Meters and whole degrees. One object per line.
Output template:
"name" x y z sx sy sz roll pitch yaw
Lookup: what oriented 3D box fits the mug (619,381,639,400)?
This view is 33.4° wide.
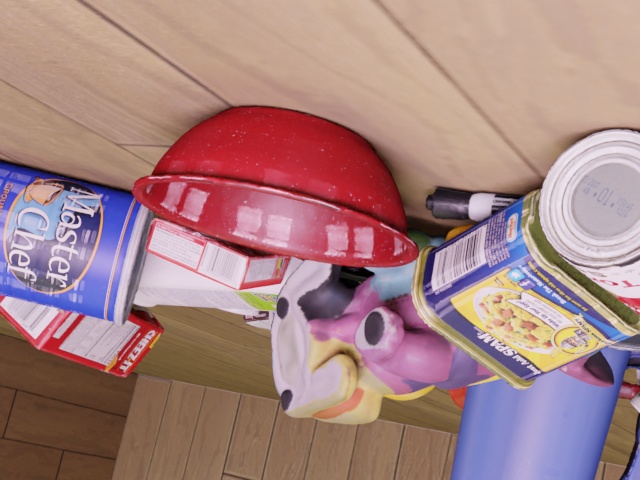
"mug" 0.250 0.135 1.009 0.117 0.093 0.081 5 171 22

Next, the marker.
"marker" 0.118 -0.016 0.608 0.121 0.020 0.020 7 167 26

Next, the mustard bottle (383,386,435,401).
"mustard bottle" 0.068 0.107 1.026 0.192 0.096 0.058 -17 152 39

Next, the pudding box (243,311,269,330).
"pudding box" -0.014 0.082 1.157 0.113 0.039 0.090 16 165 -27

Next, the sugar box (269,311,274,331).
"sugar box" 0.022 0.080 0.932 0.093 0.048 0.176 -1 -172 -18

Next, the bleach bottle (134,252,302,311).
"bleach bottle" -0.059 0.030 0.911 0.251 0.068 0.102 5 166 23

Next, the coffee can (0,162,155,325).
"coffee can" -0.207 0.000 0.825 0.140 0.103 0.103 14 168 -4

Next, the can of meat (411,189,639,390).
"can of meat" 0.116 0.028 0.588 0.102 0.057 0.084 36 135 -23

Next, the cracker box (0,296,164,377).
"cracker box" -0.249 0.039 0.985 0.164 0.072 0.213 40 176 16

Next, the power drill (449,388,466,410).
"power drill" 0.118 0.137 1.142 0.187 0.057 0.185 19 151 -40

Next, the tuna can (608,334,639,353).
"tuna can" 0.226 0.060 0.812 0.086 0.034 0.086 12 168 2

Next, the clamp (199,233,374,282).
"clamp" -0.005 0.001 0.771 0.171 0.039 0.120 28 163 -37

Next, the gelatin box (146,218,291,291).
"gelatin box" -0.078 0.008 0.823 0.089 0.030 0.073 22 -170 22

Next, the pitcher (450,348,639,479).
"pitcher" 0.187 0.182 0.909 0.144 0.243 0.149 19 173 -43

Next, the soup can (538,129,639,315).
"soup can" 0.155 -0.004 0.509 0.069 0.068 0.102 3 165 38

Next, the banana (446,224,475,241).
"banana" 0.174 0.014 0.641 0.198 0.037 0.069 6 163 8

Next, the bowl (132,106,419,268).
"bowl" -0.019 -0.032 0.592 0.162 0.055 0.162 12 168 2
